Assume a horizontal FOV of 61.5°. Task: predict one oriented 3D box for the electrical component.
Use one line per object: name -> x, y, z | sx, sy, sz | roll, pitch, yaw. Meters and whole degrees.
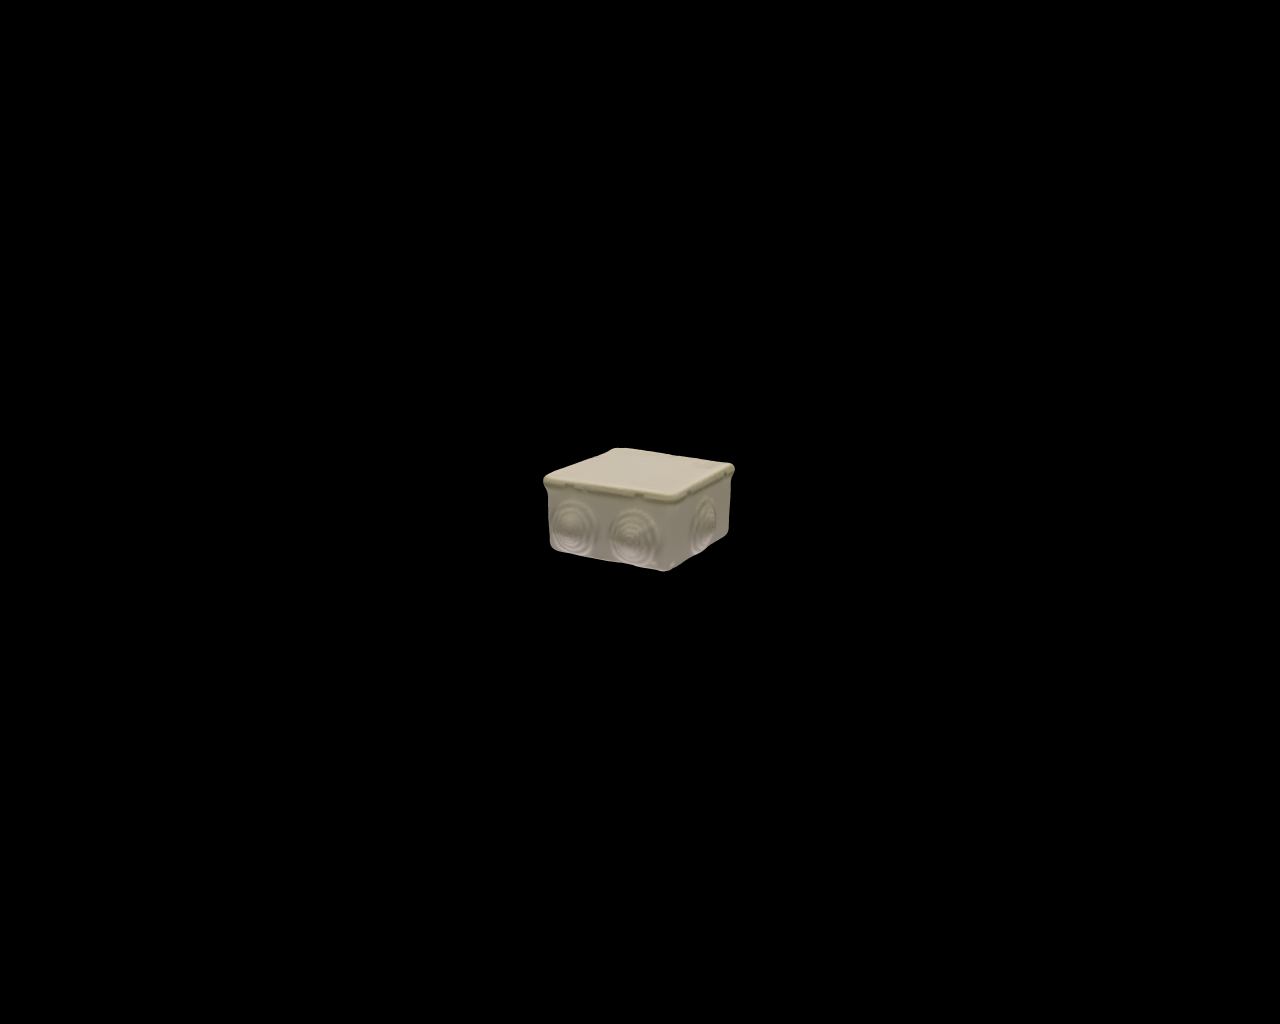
electrical component -> 0.001, -0.003, 0.650 | 0.100, 0.048, 0.100 | 9, 19, 29
